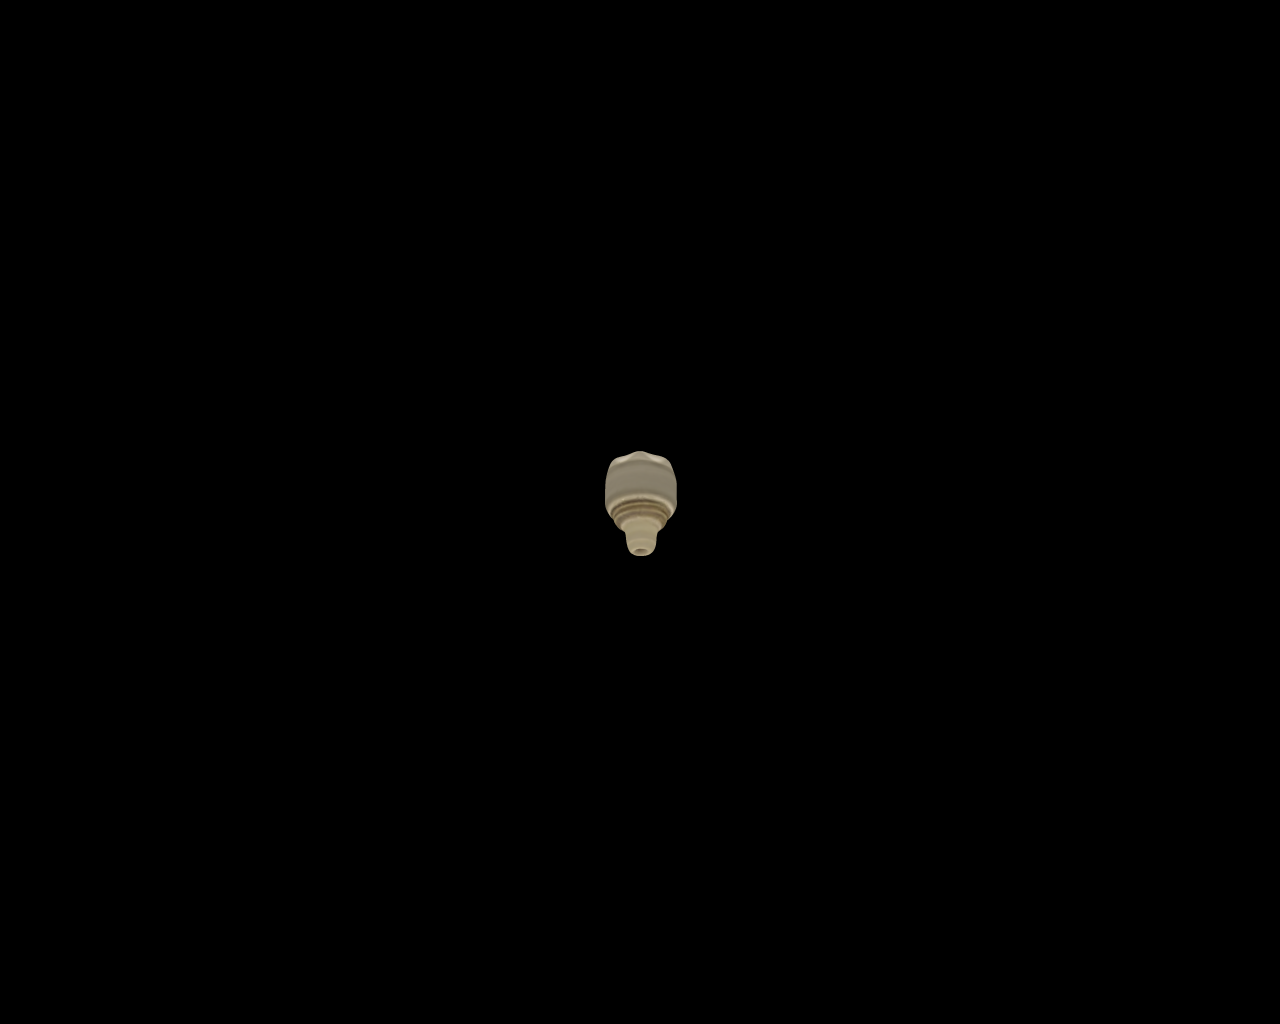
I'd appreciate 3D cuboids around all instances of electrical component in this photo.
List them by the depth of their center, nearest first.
[{"bbox_3d":[0.001,-0.003,0.650,0.043,0.062,0.043,0,-28,0],"label":"electrical component"}]
